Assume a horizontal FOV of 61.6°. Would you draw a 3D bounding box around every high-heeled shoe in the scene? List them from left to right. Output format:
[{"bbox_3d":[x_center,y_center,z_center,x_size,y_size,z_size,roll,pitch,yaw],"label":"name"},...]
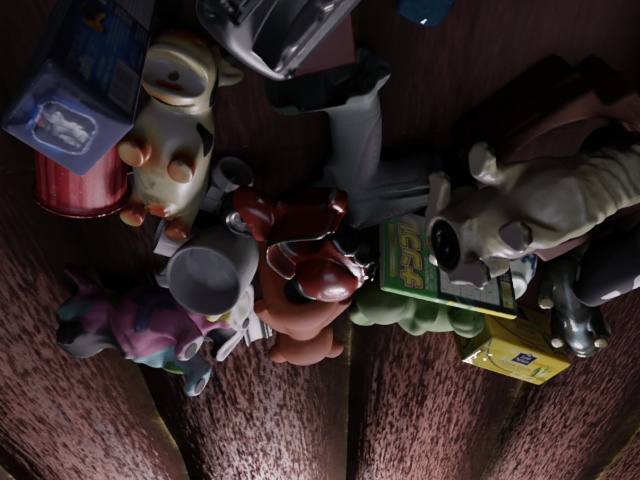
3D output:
[{"bbox_3d":[0.355,0.046,0.666,0.145,0.086,0.248,-50,153,-5],"label":"high-heeled shoe"}]

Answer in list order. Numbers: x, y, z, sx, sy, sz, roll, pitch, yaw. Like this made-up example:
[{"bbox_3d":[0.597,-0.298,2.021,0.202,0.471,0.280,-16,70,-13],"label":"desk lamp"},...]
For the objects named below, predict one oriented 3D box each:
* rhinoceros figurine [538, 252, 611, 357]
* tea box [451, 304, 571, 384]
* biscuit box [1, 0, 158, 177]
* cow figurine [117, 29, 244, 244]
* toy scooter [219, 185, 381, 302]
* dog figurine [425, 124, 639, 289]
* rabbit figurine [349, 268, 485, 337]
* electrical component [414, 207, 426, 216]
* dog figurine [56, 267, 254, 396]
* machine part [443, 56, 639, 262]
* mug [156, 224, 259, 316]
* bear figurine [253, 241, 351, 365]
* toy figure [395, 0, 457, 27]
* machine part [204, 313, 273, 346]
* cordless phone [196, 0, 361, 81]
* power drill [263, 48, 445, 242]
[{"bbox_3d":[0.370,0.102,0.780,0.073,0.112,0.190,-15,124,29],"label":"rhinoceros figurine"},{"bbox_3d":[0.281,0.146,0.809,0.169,0.098,0.068,19,129,-26],"label":"tea box"},{"bbox_3d":[-0.166,-0.138,0.390,0.063,0.203,0.059,-35,131,24],"label":"biscuit box"},{"bbox_3d":[-0.128,-0.102,0.493,0.085,0.127,0.194,17,141,-5],"label":"cow figurine"},{"bbox_3d":[-0.001,-0.002,0.538,0.135,0.075,0.183,-18,134,42],"label":"toy scooter"},{"bbox_3d":[0.213,-0.030,0.521,0.190,0.121,0.172,-10,171,-22],"label":"dog figurine"},{"bbox_3d":[0.102,0.060,0.677,0.159,0.121,0.170,-4,175,44],"label":"rabbit figurine"},{"bbox_3d":[0.143,-0.032,0.667,0.094,0.021,0.063,29,123,-30],"label":"electrical component"},{"bbox_3d":[-0.216,0.084,0.679,0.219,0.191,0.108,22,140,18],"label":"dog figurine"},{"bbox_3d":[0.254,-0.082,0.593,0.201,0.087,0.201,-35,128,23],"label":"machine part"},{"bbox_3d":[-0.117,0.025,0.588,0.110,0.107,0.080,-14,109,21],"label":"mug"},{"bbox_3d":[-0.021,0.086,0.713,0.120,0.132,0.195,-5,153,0],"label":"bear figurine"},{"bbox_3d":[0.108,-0.253,0.427,0.064,0.058,0.154,-25,147,-42],"label":"toy figure"},{"bbox_3d":[-0.138,0.124,0.767,0.139,0.039,0.084,-6,139,-5],"label":"machine part"},{"bbox_3d":[-0.052,-0.223,0.386,0.184,0.089,0.146,44,109,-8],"label":"cordless phone"},{"bbox_3d":[0.009,-0.080,0.554,0.232,0.086,0.207,-9,134,10],"label":"power drill"}]
